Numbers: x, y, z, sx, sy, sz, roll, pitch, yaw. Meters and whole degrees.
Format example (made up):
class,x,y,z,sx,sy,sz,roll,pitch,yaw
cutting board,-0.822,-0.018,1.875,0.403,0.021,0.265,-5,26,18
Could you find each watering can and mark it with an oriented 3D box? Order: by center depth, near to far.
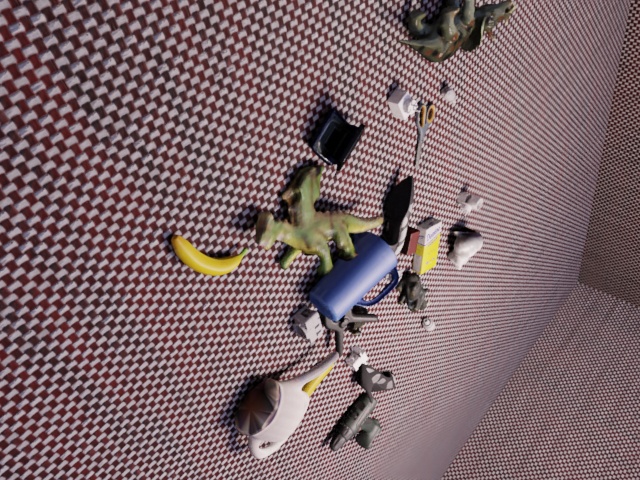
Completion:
class,x,y,z,sx,sy,sz,roll,pitch,yaw
watering can,-0.092,0.424,1.380,0.105,0.350,0.221,27,-11,38

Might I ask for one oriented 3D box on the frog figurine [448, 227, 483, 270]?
class,x,y,z,sx,sy,sz,roll,pitch,yaw
frog figurine,0.536,0.039,1.904,0.123,0.158,0.139,7,14,22

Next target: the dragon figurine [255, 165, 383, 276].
class,x,y,z,sx,sy,sz,roll,pitch,yaw
dragon figurine,0.004,-0.062,1.227,0.123,0.238,0.416,17,37,41
